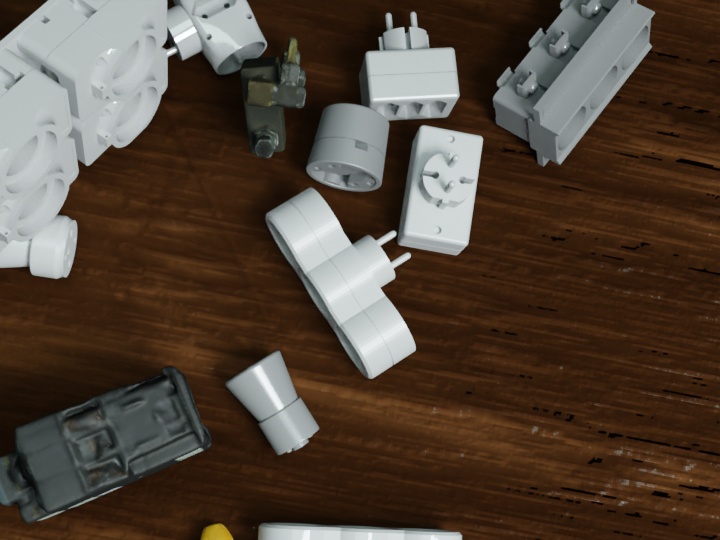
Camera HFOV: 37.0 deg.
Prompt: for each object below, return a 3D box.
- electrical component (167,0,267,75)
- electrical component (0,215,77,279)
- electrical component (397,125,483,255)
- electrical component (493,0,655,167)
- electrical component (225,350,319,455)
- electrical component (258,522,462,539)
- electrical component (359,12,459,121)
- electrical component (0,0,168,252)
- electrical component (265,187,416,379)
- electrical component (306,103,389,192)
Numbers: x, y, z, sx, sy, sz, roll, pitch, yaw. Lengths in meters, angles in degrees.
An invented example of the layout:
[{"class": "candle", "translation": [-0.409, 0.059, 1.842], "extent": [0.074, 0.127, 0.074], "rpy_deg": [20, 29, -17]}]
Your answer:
[{"class": "electrical component", "translation": [-0.121, -0.178, 0.785], "extent": [0.079, 0.043, 0.077], "rpy_deg": [-30, 84, -11]}, {"class": "electrical component", "translation": [-0.228, -0.019, 0.744], "extent": [0.055, 0.045, 0.045], "rpy_deg": [9, 79, -5]}, {"class": "electrical component", "translation": [0.060, -0.061, 0.767], "extent": [0.047, 0.075, 0.083], "rpy_deg": [10, 79, -4]}, {"class": "electrical component", "translation": [0.157, -0.148, 0.799], "extent": [0.063, 0.078, 0.121], "rpy_deg": [34, 77, 23]}, {"class": "electrical component", "translation": [-0.058, 0.094, 0.744], "extent": [0.044, 0.044, 0.065], "rpy_deg": [-32, 89, -11]}, {"class": "electrical component", "translation": [-0.001, 0.210, 0.722], "extent": [0.138, 0.052, 0.073], "rpy_deg": [4, 79, -6]}, {"class": "electrical component", "translation": [0.034, -0.154, 0.796], "extent": [0.066, 0.047, 0.076], "rpy_deg": [-4, 80, -7]}, {"class": "electrical component", "translation": [-0.202, -0.103, 0.705], "extent": [0.060, 0.105, 0.186], "rpy_deg": [34, 62, 8]}, {"class": "electrical component", "translation": [0.000, 0.000, 0.761], "extent": [0.074, 0.052, 0.138], "rpy_deg": [-32, 84, -11]}, {"class": "electrical component", "translation": [-0.007, -0.089, 0.777], "extent": [0.055, 0.055, 0.047], "rpy_deg": [12, 75, -4]}]
